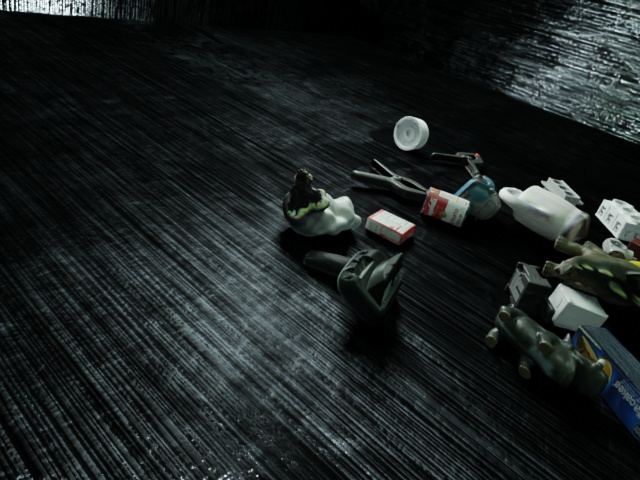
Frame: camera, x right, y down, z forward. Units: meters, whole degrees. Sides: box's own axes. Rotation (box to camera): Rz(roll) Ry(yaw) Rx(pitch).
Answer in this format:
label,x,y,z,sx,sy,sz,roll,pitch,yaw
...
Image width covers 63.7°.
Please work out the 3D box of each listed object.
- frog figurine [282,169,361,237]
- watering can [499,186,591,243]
label,x,y,z,sx,sy,sz,roll,pitch,yaw
frog figurine,0.003,-0.053,1.056,0.139,0.123,0.157,29,-6,39
watering can,0.588,-0.071,1.331,0.227,0.102,0.348,38,23,28
